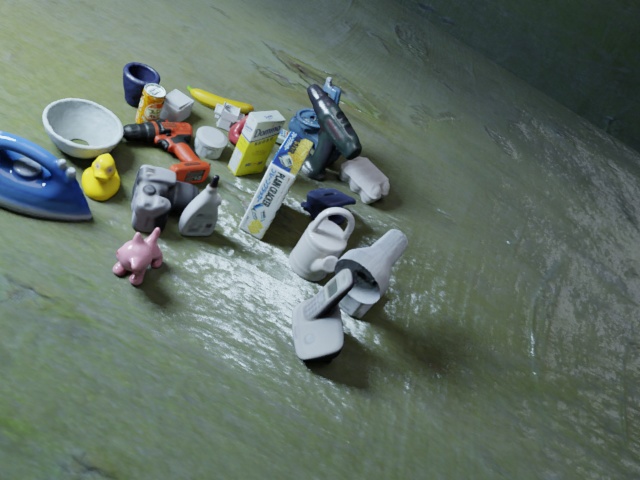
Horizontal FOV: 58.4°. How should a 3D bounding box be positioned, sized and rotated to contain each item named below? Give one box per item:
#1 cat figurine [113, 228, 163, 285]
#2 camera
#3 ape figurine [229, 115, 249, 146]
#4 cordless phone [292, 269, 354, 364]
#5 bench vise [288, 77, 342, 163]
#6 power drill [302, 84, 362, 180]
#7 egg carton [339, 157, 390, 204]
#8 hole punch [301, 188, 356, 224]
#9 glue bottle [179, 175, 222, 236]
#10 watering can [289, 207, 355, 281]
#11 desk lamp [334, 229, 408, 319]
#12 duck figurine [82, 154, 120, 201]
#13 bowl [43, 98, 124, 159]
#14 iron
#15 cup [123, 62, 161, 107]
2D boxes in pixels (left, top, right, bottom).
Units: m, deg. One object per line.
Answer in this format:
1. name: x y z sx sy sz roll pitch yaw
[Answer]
1. cat figurine: -0.346 0.024 1.105 0.067 0.117 0.128 32 40 -1
2. camera: -0.333 -0.094 1.246 0.137 0.100 0.143 11 45 -25
3. ape figurine: -0.203 -0.295 1.540 0.078 0.092 0.076 -14 59 -42
4. cordless phone: 0.018 0.155 1.167 0.094 0.185 0.147 11 45 -25
5. bench vise: 0.029 -0.342 1.643 0.207 0.219 0.121 32 40 -2
6. power drill: 0.007 -0.281 1.576 0.229 0.208 0.076 48 42 16
7. egg carton: 0.130 -0.175 1.661 0.150 0.069 0.107 46 41 14
8. hole punch: 0.022 -0.099 1.496 0.109 0.091 0.101 -14 59 -42
9. glue bottle: -0.246 -0.076 1.229 0.078 0.173 0.037 1 50 -33
10. watering can: 0.014 0.005 1.307 0.101 0.194 0.172 -2 51 -35
11. desk lamp: 0.105 0.076 1.282 0.118 0.213 0.204 41 40 9
12. duck figurine: -0.462 -0.147 1.224 0.078 0.086 0.104 17 42 -19
13. bowl: -0.529 -0.235 1.274 0.168 0.074 0.167 19 42 -17
14. iron: -0.557 -0.135 1.105 0.259 0.141 0.118 22 41 -14
15. cup: -0.451 -0.381 1.457 0.117 0.095 0.092 38 40 5
